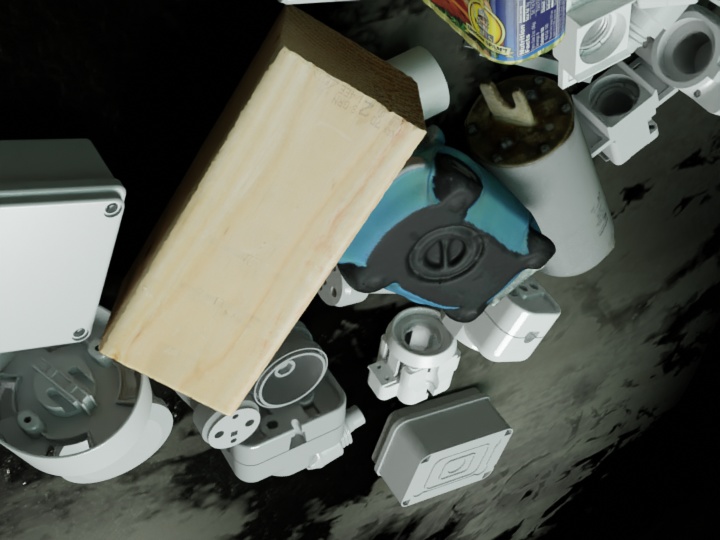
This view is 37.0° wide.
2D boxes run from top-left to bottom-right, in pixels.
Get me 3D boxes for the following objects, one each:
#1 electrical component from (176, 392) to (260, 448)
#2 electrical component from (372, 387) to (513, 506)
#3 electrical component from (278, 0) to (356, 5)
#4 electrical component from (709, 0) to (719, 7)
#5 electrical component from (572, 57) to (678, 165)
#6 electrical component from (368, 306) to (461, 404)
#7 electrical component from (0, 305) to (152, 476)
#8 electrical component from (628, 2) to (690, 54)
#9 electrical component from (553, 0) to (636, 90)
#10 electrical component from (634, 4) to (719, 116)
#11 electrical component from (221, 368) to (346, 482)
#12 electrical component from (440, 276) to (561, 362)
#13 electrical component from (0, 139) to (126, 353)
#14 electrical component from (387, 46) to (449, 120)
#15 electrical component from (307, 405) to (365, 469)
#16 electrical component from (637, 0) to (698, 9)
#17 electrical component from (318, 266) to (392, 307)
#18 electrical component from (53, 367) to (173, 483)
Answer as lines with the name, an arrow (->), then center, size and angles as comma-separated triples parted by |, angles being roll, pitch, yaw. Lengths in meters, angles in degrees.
electrical component -> -0.102, 0.093, 0.769 | 0.045, 0.055, 0.045 | -24, 143, -20
electrical component -> 0.075, 0.163, 1.003 | 0.113, 0.057, 0.078 | -11, 137, -33
electrical component -> -0.020, -0.176, 0.532 | 0.061, 0.061, 0.096 | -13, 138, -32
electrical component -> 0.253, -0.249, 0.689 | 0.089, 0.061, 0.150 | -40, 145, -4
electrical component -> 0.195, -0.116, 0.809 | 0.081, 0.042, 0.063 | -38, 149, 0
electrical component -> 0.047, 0.067, 0.871 | 0.078, 0.058, 0.057 | -20, 144, -24
electrical component -> -0.176, 0.071, 0.646 | 0.099, 0.099, 0.064 | -29, 150, -13
electrical component -> 0.197, -0.178, 0.742 | 0.040, 0.040, 0.078 | 15, 120, -49
electrical component -> 0.138, -0.162, 0.687 | 0.042, 0.063, 0.081 | -29, 144, -14
electrical component -> 0.248, -0.153, 0.772 | 0.056, 0.089, 0.050 | 4, 127, -44
electrical component -> -0.061, 0.121, 0.837 | 0.095, 0.053, 0.059 | -22, 142, -22
electrical component -> 0.101, 0.025, 0.837 | 0.054, 0.095, 0.059 | 3, 128, -43
electrical component -> -0.192, -0.011, 0.570 | 0.109, 0.056, 0.108 | -7, 134, -37
electrical component -> 0.009, -0.101, 0.659 | 0.081, 0.043, 0.043 | -28, 144, -14
electrical component -> -0.026, 0.135, 0.895 | 0.062, 0.043, 0.043 | -29, 144, -16
electrical component -> 0.172, -0.208, 0.676 | 0.076, 0.047, 0.083 | -1, 153, 19
electrical component -> 0.000, 0.000, 0.764 | 0.055, 0.045, 0.045 | -13, 138, -31
electrical component -> -0.170, 0.100, 0.716 | 0.080, 0.051, 0.080 | -25, 147, -18
